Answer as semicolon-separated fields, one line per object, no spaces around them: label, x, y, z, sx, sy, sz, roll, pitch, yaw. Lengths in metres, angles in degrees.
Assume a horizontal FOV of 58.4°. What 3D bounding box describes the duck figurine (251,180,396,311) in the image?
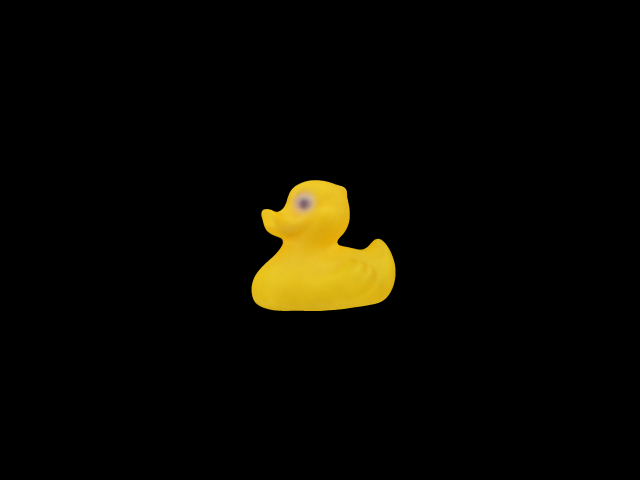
duck figurine;0.004;0.001;0.400;0.105;0.086;0.077;-1;4;-23
